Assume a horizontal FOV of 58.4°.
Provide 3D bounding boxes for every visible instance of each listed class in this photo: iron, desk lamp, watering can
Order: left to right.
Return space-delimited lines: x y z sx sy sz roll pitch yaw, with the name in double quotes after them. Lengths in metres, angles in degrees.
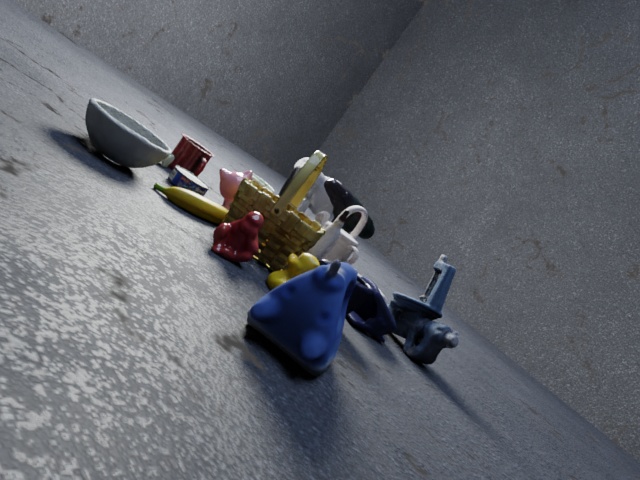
-0.051 -0.123 1.679 0.204 0.213 0.117 32 7 -36 "desk lamp"
0.006 0.084 0.777 0.118 0.141 0.259 38 6 11 "iron"
0.041 -0.008 1.417 0.172 0.194 0.101 39 6 20 "watering can"

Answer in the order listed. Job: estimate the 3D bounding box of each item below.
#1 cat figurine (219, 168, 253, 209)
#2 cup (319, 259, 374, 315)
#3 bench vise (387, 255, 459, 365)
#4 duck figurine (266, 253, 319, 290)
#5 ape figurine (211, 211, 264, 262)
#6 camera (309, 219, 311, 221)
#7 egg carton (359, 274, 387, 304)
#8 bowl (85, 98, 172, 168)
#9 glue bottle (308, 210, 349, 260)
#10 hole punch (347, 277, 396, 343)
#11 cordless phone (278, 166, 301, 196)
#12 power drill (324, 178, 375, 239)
-0.172 -0.092 1.225 0.128 0.117 0.067 36 6 -1 "cat figurine"
0.025 0.095 1.025 0.118 0.095 0.091 34 7 -25 "cup"
0.252 0.152 1.266 0.206 0.219 0.122 41 7 34 "bench vise"
-0.033 0.065 0.968 0.078 0.086 0.104 29 9 -49 "duck figurine"
-0.130 -0.009 0.957 0.077 0.092 0.076 37 6 7 "ape figurine"
-0.094 -0.037 1.320 0.137 0.100 0.142 33 7 -32 "camera"
0.079 0.116 1.283 0.151 0.069 0.107 35 6 -17 "egg carton"
-0.361 -0.181 1.045 0.167 0.074 0.167 36 6 -4 "bowl"
0.012 0.005 1.259 0.037 0.173 0.078 38 6 14 "glue bottle"
0.109 0.140 1.173 0.101 0.091 0.108 34 7 -24 "hole punch"
-0.071 -0.092 1.466 0.094 0.185 0.148 39 7 27 "cordless phone"
0.040 -0.034 1.546 0.231 0.208 0.075 31 8 -42 "power drill"
